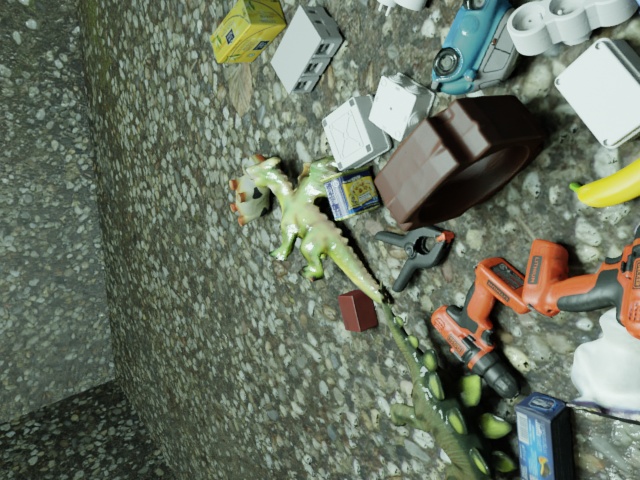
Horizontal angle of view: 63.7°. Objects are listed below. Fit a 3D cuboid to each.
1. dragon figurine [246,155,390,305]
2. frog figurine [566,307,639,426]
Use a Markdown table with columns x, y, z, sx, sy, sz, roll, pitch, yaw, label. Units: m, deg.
| x | y | z | sx | sy | sz | roll | pitch | yaw | label |
| --- | --- | --- | --- | --- | --- | --- | --- | --- | --- |
| 0.003 | -0.054 | 1.077 | 0.413 | 0.123 | 0.238 | 27 | 117 | 26 | dragon figurine |
| 0.393 | 0.148 | 0.653 | 0.136 | 0.122 | 0.162 | -18 | 53 | 61 | frog figurine |
